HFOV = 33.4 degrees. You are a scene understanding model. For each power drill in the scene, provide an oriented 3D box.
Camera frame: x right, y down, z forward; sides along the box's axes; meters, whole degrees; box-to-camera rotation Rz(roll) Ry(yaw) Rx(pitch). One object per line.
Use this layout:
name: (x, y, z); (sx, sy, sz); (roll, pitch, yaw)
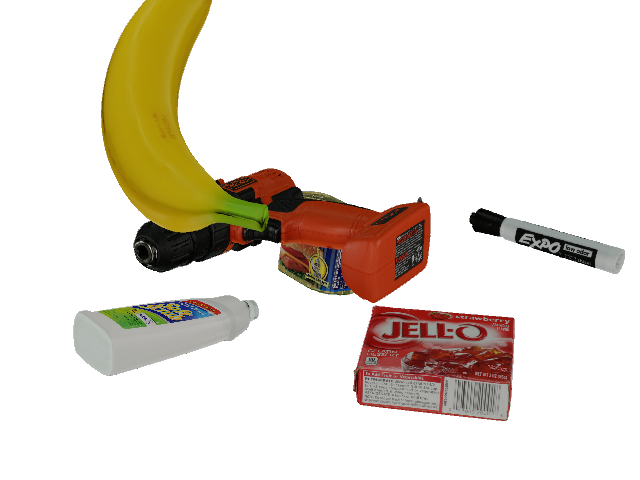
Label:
power drill: (-0.024, -0.005, 0.817); (0.188, 0.057, 0.184); (14, 26, 29)

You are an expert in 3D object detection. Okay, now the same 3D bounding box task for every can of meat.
can of meat: (0.001, 0.002, 1.122); (0.057, 0.084, 0.102); (-4, 21, -36)

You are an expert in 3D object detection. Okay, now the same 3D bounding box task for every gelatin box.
gelatin box: (0.069, 0.070, 0.631); (0.089, 0.030, 0.073); (5, 26, 10)

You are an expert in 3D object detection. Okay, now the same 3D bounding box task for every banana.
banana: (-0.076, -0.070, 0.535); (0.069, 0.198, 0.037); (-5, -40, -12)

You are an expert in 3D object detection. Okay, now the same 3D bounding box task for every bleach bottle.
bleach bottle: (-0.195, 0.114, 1.428); (0.250, 0.068, 0.103); (-11, 26, -40)

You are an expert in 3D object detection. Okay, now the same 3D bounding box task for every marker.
marker: (0.165, -0.001, 0.792); (0.121, 0.020, 0.020); (19, 11, 33)
